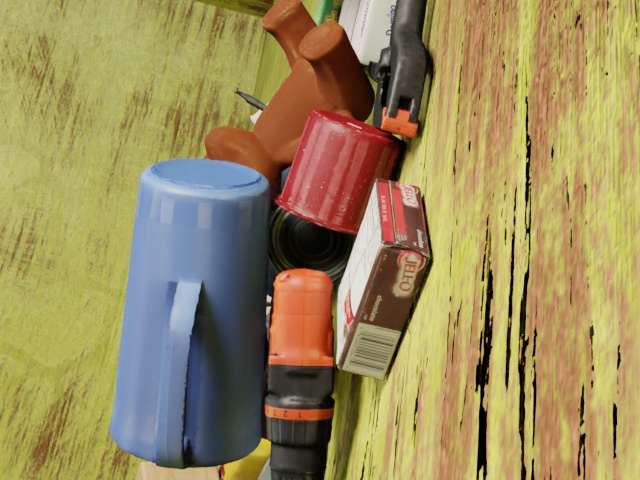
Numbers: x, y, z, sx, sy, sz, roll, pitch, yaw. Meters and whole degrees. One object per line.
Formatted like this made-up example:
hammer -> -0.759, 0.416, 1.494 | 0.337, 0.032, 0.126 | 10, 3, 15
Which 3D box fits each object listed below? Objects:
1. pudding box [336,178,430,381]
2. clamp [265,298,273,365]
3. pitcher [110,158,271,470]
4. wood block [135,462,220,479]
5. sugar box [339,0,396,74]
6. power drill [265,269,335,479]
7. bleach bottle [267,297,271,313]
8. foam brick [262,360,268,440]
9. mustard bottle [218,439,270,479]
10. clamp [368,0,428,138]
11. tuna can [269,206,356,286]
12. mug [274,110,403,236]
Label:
pudding box -> 0.042, 0.027, 0.749 | 0.090, 0.039, 0.114 | -88, 14, -57
clamp -> -0.035, 0.065, 1.235 | 0.164, 0.036, 0.210 | -140, 67, -82
pitcher -> -0.105, 0.062, 0.893 | 0.149, 0.144, 0.243 | 24, 114, 44
wood block -> -0.146, 0.352, 1.161 | 0.091, 0.090, 0.206 | 112, 150, -46
sugar box -> 0.051, -0.210, 1.040 | 0.176, 0.048, 0.093 | -135, 57, -76
power drill -> -0.016, 0.115, 0.868 | 0.187, 0.057, 0.184 | 165, 108, -87
bleach bottle -> -0.073, 0.102, 1.362 | 0.102, 0.068, 0.251 | -134, 55, -82
foam brick -> -0.031, 0.150, 1.021 | 0.053, 0.051, 0.078 | -107, 31, -75
mustard bottle -> -0.089, 0.264, 1.224 | 0.096, 0.058, 0.192 | -89, 13, -49
clamp -> 0.067, -0.149, 0.858 | 0.171, 0.039, 0.120 | -93, 11, -55
tuna can -> -0.006, 0.001, 0.944 | 0.034, 0.086, 0.086 | 112, 169, -78
mug -> 0.022, -0.057, 0.885 | 0.117, 0.093, 0.081 | -12, -57, -68
